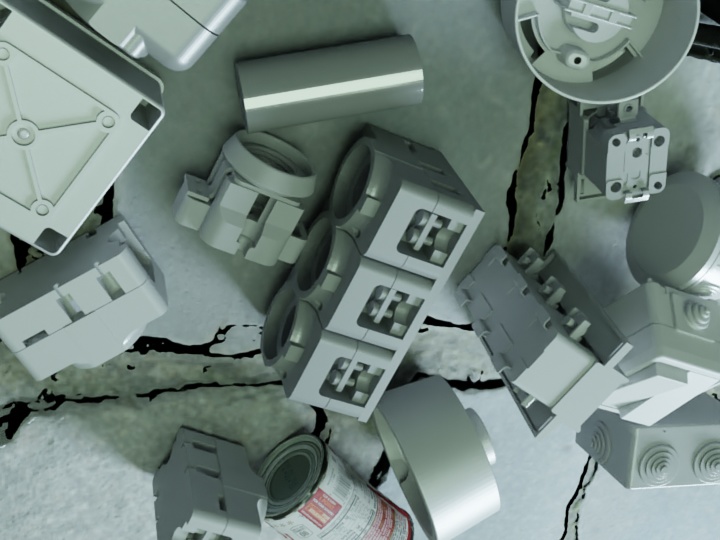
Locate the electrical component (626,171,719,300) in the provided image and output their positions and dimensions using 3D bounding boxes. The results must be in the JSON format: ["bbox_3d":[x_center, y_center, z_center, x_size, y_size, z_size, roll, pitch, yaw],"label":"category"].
[{"bbox_3d":[0.215,-0.019,0.693,0.051,0.080,0.080,18,113,-28],"label":"electrical component"}]

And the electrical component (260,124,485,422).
[{"bbox_3d":[0.000,0.000,0.642,0.062,0.089,0.150,19,113,-23],"label":"electrical component"}]

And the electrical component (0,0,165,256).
[{"bbox_3d":[-0.177,-0.082,0.570,0.109,0.056,0.108,33,106,-28],"label":"electrical component"}]

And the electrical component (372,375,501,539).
[{"bbox_3d":[0.055,0.122,0.717,0.060,0.108,0.108,-23,122,-8],"label":"electrical component"}]

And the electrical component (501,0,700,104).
[{"bbox_3d":[0.132,-0.148,0.607,0.099,0.064,0.099,-6,120,-11],"label":"electrical component"}]

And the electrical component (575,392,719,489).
[{"bbox_3d":[0.208,0.114,0.756,0.100,0.099,0.048,0,104,-14],"label":"electrical component"}]

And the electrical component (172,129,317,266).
[{"bbox_3d":[-0.061,-0.044,0.621,0.078,0.058,0.057,20,115,-23],"label":"electrical component"}]

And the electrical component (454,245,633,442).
[{"bbox_3d":[0.109,0.037,0.672,0.063,0.121,0.078,34,106,-25],"label":"electrical component"}]

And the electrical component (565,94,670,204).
[{"bbox_3d":[0.157,-0.075,0.656,0.042,0.063,0.081,-10,121,-8],"label":"electrical component"}]

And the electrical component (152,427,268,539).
[{"bbox_3d":[-0.098,0.154,0.703,0.056,0.089,0.050,22,111,-24],"label":"electrical component"}]

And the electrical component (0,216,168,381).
[{"bbox_3d":[-0.163,0.019,0.634,0.089,0.050,0.055,-28,122,2],"label":"electrical component"}]

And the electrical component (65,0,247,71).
[{"bbox_3d":[-0.114,-0.150,0.550,0.095,0.053,0.059,37,105,-29],"label":"electrical component"}]

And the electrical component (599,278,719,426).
[{"bbox_3d":[0.184,0.052,0.673,0.062,0.061,0.096,17,146,-24],"label":"electrical component"}]
